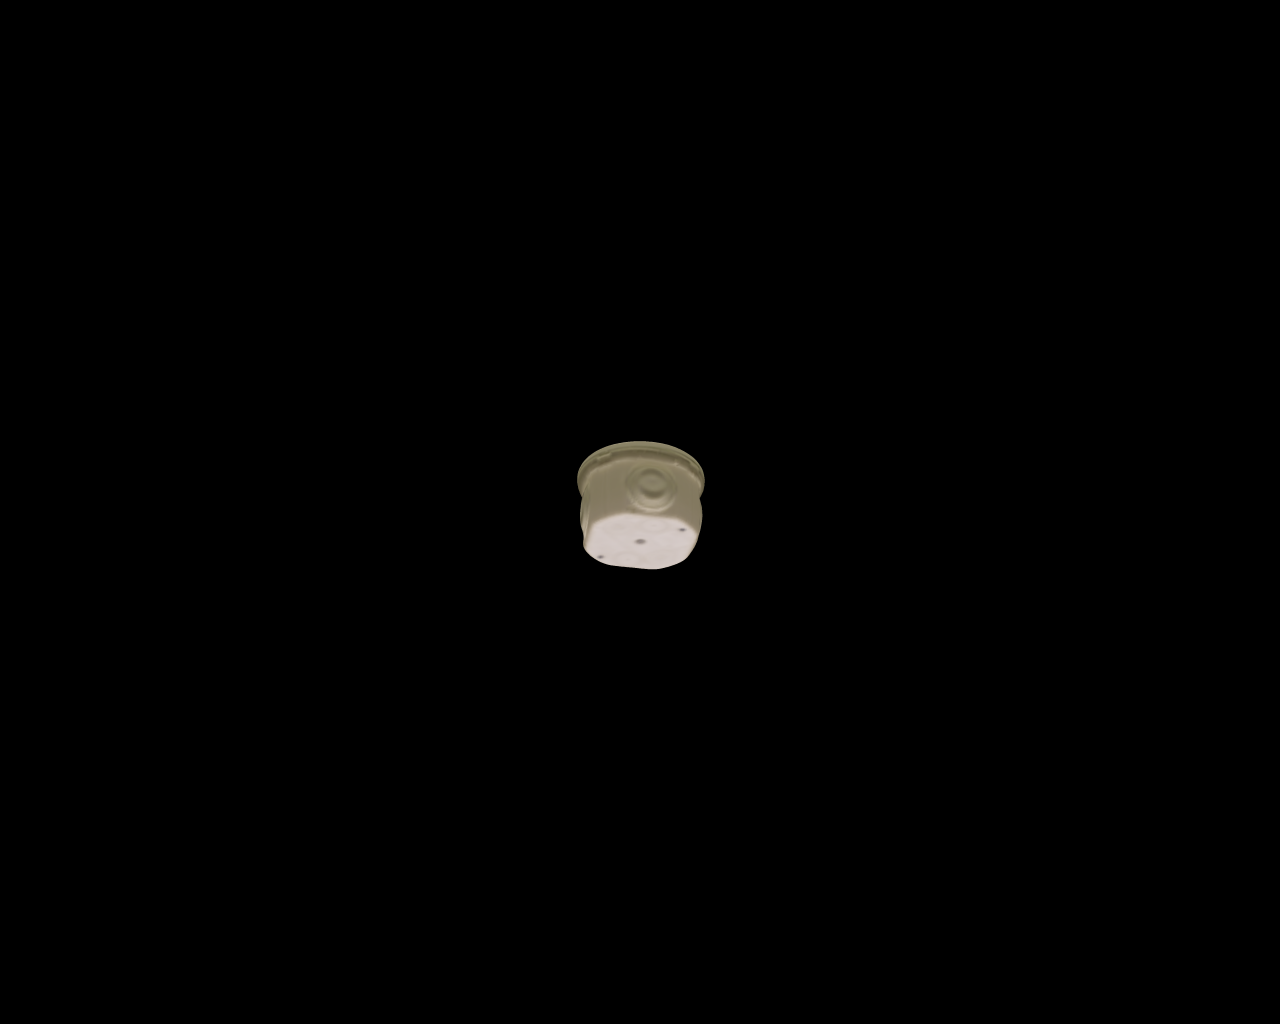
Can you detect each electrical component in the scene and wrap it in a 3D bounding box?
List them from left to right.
[{"bbox_3d":[0.001,-0.003,0.650,0.080,0.051,0.080,0,-32,0],"label":"electrical component"}]
